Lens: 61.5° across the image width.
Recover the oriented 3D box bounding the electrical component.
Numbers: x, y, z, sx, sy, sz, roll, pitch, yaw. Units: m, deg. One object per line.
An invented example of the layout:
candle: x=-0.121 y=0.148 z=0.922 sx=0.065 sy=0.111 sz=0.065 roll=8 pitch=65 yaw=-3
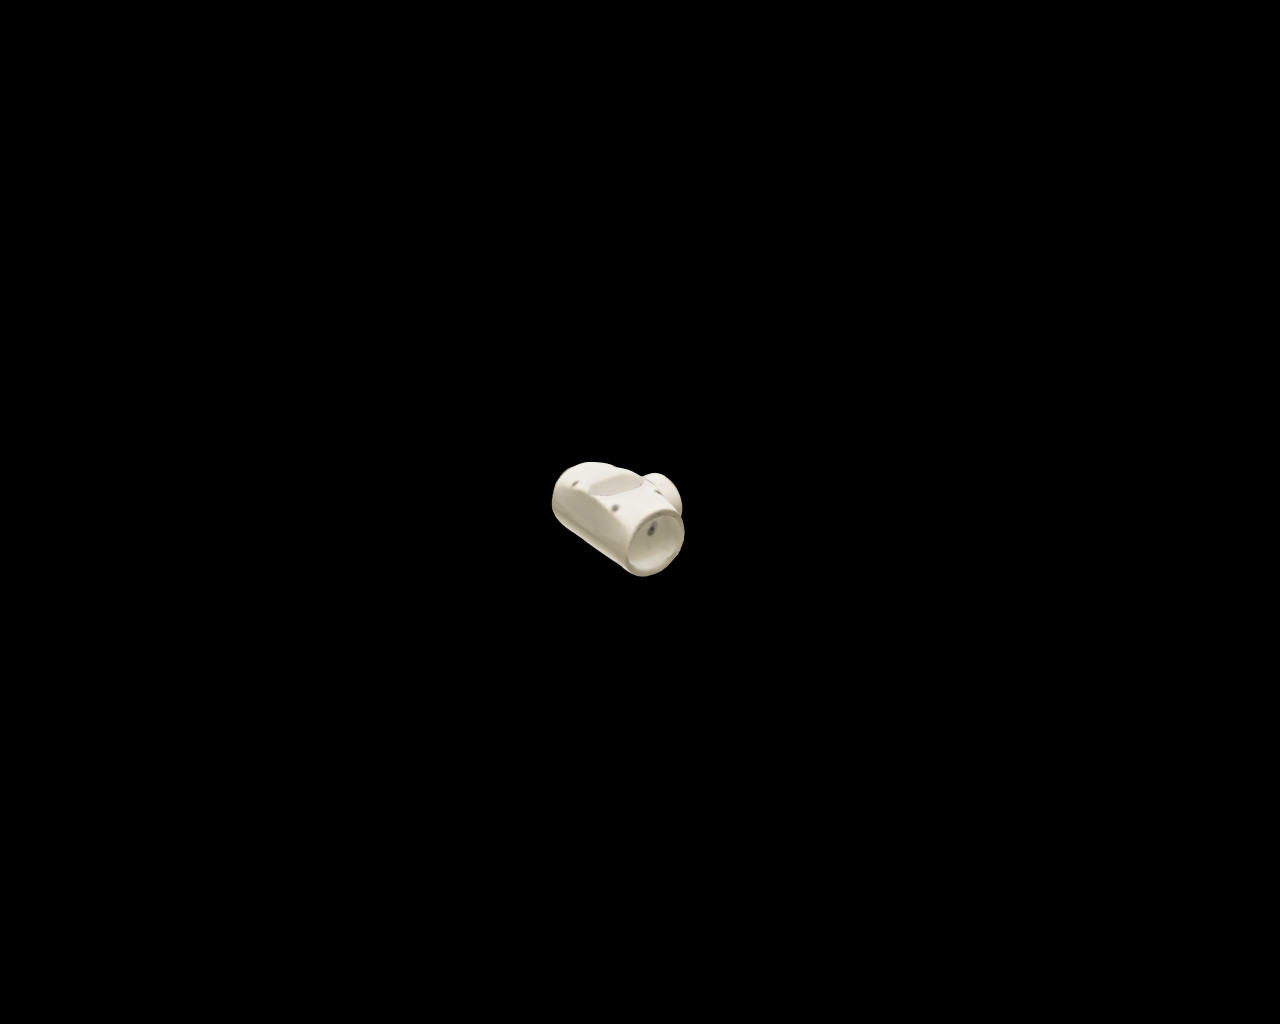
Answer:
electrical component: x=0.001 y=-0.003 z=0.650 sx=0.079 sy=0.043 sz=0.077 roll=-20 pitch=35 yaw=-31
